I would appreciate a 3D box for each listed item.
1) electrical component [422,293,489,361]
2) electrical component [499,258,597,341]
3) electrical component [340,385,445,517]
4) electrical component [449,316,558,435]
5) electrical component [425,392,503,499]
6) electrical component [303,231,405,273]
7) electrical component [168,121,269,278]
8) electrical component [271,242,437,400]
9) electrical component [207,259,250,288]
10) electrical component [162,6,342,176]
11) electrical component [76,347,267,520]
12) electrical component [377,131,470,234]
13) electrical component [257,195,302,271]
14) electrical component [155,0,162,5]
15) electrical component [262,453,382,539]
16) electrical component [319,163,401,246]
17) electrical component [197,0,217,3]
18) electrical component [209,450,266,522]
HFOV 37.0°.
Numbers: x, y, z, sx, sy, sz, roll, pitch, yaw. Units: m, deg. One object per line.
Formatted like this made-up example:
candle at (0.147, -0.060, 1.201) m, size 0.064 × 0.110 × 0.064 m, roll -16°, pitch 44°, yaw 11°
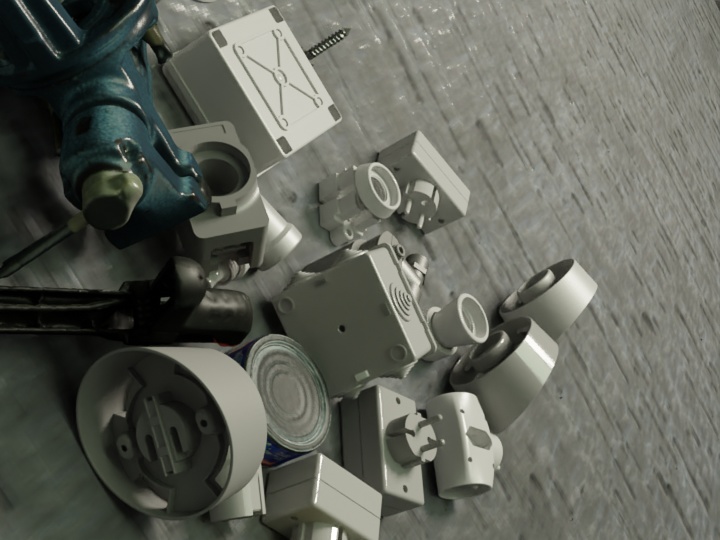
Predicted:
electrical component at (0.075, 0.050, 0.919) m, size 0.045 × 0.055 × 0.045 m, roll 34°, pitch 43°, yaw -39°
electrical component at (0.187, 0.037, 1.053) m, size 0.064 × 0.099 × 0.099 m, roll 53°, pitch 34°, yaw -6°
electrical component at (0.030, 0.127, 0.783) m, size 0.047 × 0.076 × 0.083 m, roll 29°, pitch 46°, yaw -43°
electrical component at (0.127, 0.089, 0.932) m, size 0.064 × 0.099 × 0.099 m, roll 50°, pitch 35°, yaw -11°
electrical component at (0.091, 0.148, 0.886) m, size 0.079 × 0.043 × 0.077 m, roll 24°, pitch 50°, yaw -45°
electrical component at (0.000, 0.000, 0.822) m, size 0.043 × 0.081 × 0.043 m, roll 34°, pitch 43°, yaw -39°
electrical component at (-0.097, -0.050, 0.710) m, size 0.050 × 0.055 × 0.089 m, roll -12°, pitch 60°, yaw -19°
electrical component at (-0.006, 0.038, 0.774) m, size 0.099 × 0.100 × 0.048 m, roll 66°, pitch 20°, yaw 2°
electrical component at (-0.093, -0.006, 0.737) m, size 0.035 × 0.035 × 0.061 m, roll 54°, pitch 36°, yaw -16°
electrical component at (-0.080, -0.135, 0.824) m, size 0.108 × 0.056 × 0.109 m, roll 59°, pitch 33°, yaw -9°
electrical component at (-0.104, 0.089, 0.600) m, size 0.064 × 0.099 × 0.099 m, roll -5°, pitch 73°, yaw -63°
electrical component at (0.054, -0.068, 0.977) m, size 0.083 × 0.047 × 0.075 m, roll 47°, pitch 36°, yaw -25°
electrical component at (-0.072, -0.029, 0.780) m, size 0.046 × 0.040 × 0.040 m, roll 49°, pitch 35°, yaw -14°
electrical component at (-0.172, -0.219, 0.703) m, size 0.109 × 0.109 × 0.056 m, roll 22°, pitch 49°, yaw -47°
electrical component at (-0.026, 0.171, 0.699) m, size 0.066 × 0.047 × 0.076 m, roll 40°, pitch 39°, yaw -33°
electrical component at (-0.001, -0.058, 0.885) m, size 0.048 × 0.055 × 0.066 m, roll 30°, pitch 46°, yaw -42°
electrical component at (-0.133, -0.272, 0.857) m, size 0.099 × 0.064 × 0.099 m, roll 27°, pitch 41°, yaw -26°
electrical component at (-0.078, 0.130, 0.663) m, size 0.040 × 0.040 × 0.046 m, roll 10°, pitch 66°, yaw -52°
